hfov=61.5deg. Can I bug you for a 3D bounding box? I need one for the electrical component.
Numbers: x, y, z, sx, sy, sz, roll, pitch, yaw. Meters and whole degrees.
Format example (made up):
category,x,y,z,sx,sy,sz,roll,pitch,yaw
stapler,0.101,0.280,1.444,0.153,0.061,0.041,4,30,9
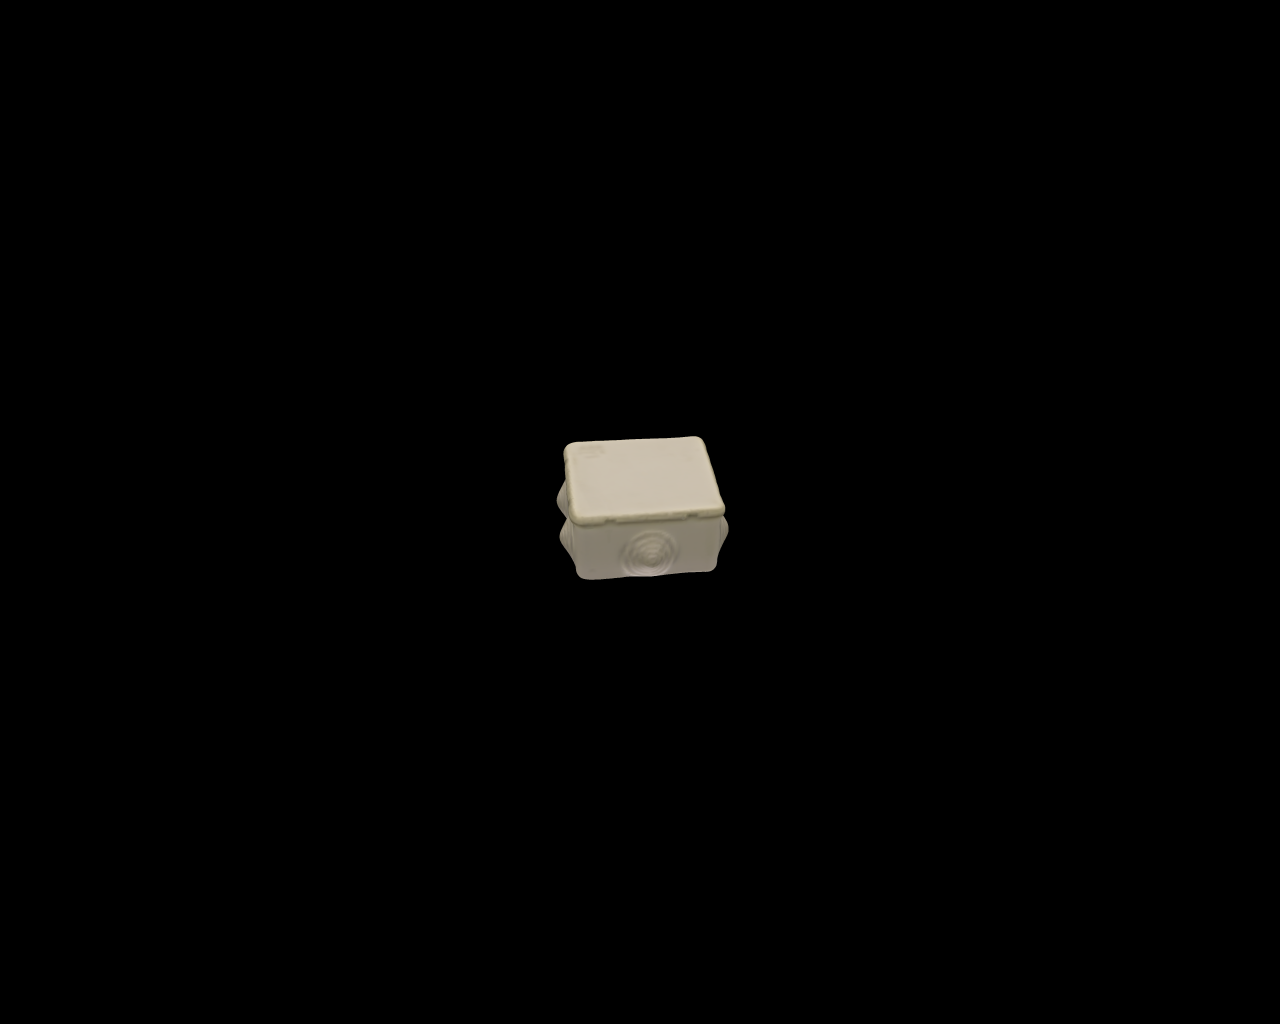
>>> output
category,x,y,z,sx,sy,sz,roll,pitch,yaw
electrical component,0.001,-0.003,0.650,0.100,0.048,0.100,-3,34,-5
